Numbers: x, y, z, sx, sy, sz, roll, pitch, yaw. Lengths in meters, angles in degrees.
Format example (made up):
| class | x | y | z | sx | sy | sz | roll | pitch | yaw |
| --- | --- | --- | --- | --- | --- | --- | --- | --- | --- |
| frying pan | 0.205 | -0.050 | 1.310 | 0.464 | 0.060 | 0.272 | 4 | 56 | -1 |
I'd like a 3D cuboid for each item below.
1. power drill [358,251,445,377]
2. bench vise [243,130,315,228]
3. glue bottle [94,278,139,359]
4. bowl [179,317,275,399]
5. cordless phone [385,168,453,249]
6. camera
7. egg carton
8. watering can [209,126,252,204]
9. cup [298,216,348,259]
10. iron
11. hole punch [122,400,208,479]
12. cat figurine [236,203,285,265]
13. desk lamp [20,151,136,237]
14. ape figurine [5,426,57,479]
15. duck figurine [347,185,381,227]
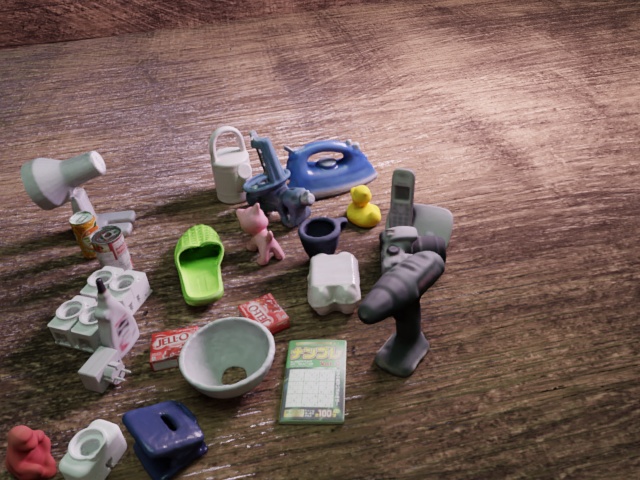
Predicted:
| class | x | y | z | sx | sy | sz | roll | pitch | yaw |
| --- | --- | --- | --- | --- | --- | --- | --- | --- | --- |
| power drill | 0.139 | 0.129 | 0.977 | 0.075 | 0.209 | 0.230 | 20 | 44 | 30 |
| bench vise | -0.097 | -0.152 | 1.366 | 0.207 | 0.220 | 0.122 | 10 | 40 | 19 |
| glue bottle | -0.384 | 0.138 | 1.055 | 0.037 | 0.173 | 0.078 | 6 | 39 | 15 |
| bowl | -0.157 | 0.218 | 1.005 | 0.167 | 0.075 | 0.167 | -3 | 37 | 3 |
| cordless phone | 0.216 | -0.065 | 1.244 | 0.147 | 0.185 | 0.094 | 7 | 39 | 16 |
| camera | 0.193 | 0.030 | 1.192 | 0.136 | 0.101 | 0.143 | -3 | 37 | 2 |
| egg carton | 0.027 | 0.085 | 1.163 | 0.107 | 0.069 | 0.150 | -4 | 37 | 2 |
| watering can | -0.223 | -0.196 | 1.460 | 0.172 | 0.194 | 0.101 | 21 | 44 | 30 |
| cup | 0.011 | 0.004 | 1.251 | 0.118 | 0.095 | 0.091 | -26 | 42 | -25 |
| iron | 0.025 | -0.201 | 1.482 | 0.258 | 0.142 | 0.118 | -13 | 38 | -10 |
| hole punch | -0.241 | 0.300 | 0.893 | 0.101 | 0.091 | 0.108 | -31 | 44 | -30 |
| cat figurine | -0.137 | -0.024 | 1.287 | 0.067 | 0.118 | 0.127 | -24 | 41 | -23 |
| desk lamp | -0.573 | -0.108 | 1.369 | 0.203 | 0.214 | 0.117 | -8 | 37 | -4 |
| ape figurine | -0.452 | 0.324 | 0.885 | 0.076 | 0.092 | 0.078 | 0 | 37 | 7 |
| duck figurine | 0.103 | -0.087 | 1.368 | 0.078 | 0.086 | 0.104 | -20 | 40 | -19 |
